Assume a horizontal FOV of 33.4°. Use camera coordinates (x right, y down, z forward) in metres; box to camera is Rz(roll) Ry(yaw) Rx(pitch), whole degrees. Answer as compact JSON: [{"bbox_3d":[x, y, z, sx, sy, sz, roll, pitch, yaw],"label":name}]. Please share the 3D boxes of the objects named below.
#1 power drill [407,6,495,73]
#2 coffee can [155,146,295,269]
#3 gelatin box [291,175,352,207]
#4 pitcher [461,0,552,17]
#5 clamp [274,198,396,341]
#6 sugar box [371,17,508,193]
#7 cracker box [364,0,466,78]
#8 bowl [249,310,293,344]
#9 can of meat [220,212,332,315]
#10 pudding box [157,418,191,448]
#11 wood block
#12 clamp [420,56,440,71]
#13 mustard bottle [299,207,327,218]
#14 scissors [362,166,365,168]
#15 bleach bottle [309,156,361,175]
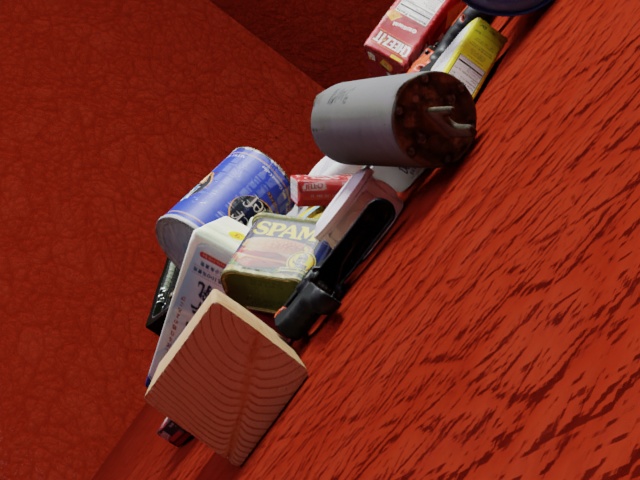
[{"bbox_3d":[0.181,-0.256,1.282,0.188,0.057,0.184,-53,1,27],"label":"power drill"},{"bbox_3d":[-0.110,-0.029,1.261,0.140,0.103,0.103,-47,0,-32],"label":"coffee can"},{"bbox_3d":[0.008,-0.053,1.121,0.089,0.073,0.030,-131,41,-82],"label":"gelatin box"},{"bbox_3d":[0.190,-0.309,1.071,0.145,0.149,0.242,-64,-4,27],"label":"pitcher"},{"bbox_3d":[-0.001,0.045,0.898,0.120,0.039,0.172,-49,-3,-43],"label":"clamp"},{"bbox_3d":[0.115,-0.130,1.026,0.093,0.048,0.176,-48,10,52],"label":"sugar box"},{"bbox_3d":[0.153,-0.290,1.444,0.213,0.072,0.164,-55,-18,-11],"label":"cracker box"},{"bbox_3d":[-0.078,0.112,1.063,0.162,0.055,0.162,-53,4,5],"label":"bowl"},{"bbox_3d":[-0.035,0.025,1.023,0.083,0.102,0.057,-60,-32,-41],"label":"can of meat"},{"bbox_3d":[-0.145,0.188,1.279,0.113,0.039,0.090,-55,4,-28],"label":"pudding box"},{"bbox_3d":[-0.077,0.105,0.877,0.091,0.090,0.206,-53,5,-4],"label":"wood block"},{"bbox_3d":[0.097,-0.129,1.186,0.210,0.036,0.164,-42,27,37],"label":"clamp"},{"bbox_3d":[-0.007,0.002,1.175,0.096,0.058,0.191,-52,4,6],"label":"mustard bottle"},{"bbox_3d":[0.057,-0.096,1.097,0.201,0.016,0.096,-56,6,-31],"label":"scissors"},{"bbox_3d":[0.052,-0.103,1.386,0.102,0.068,0.251,-60,10,-27],"label":"bleach bottle"}]
